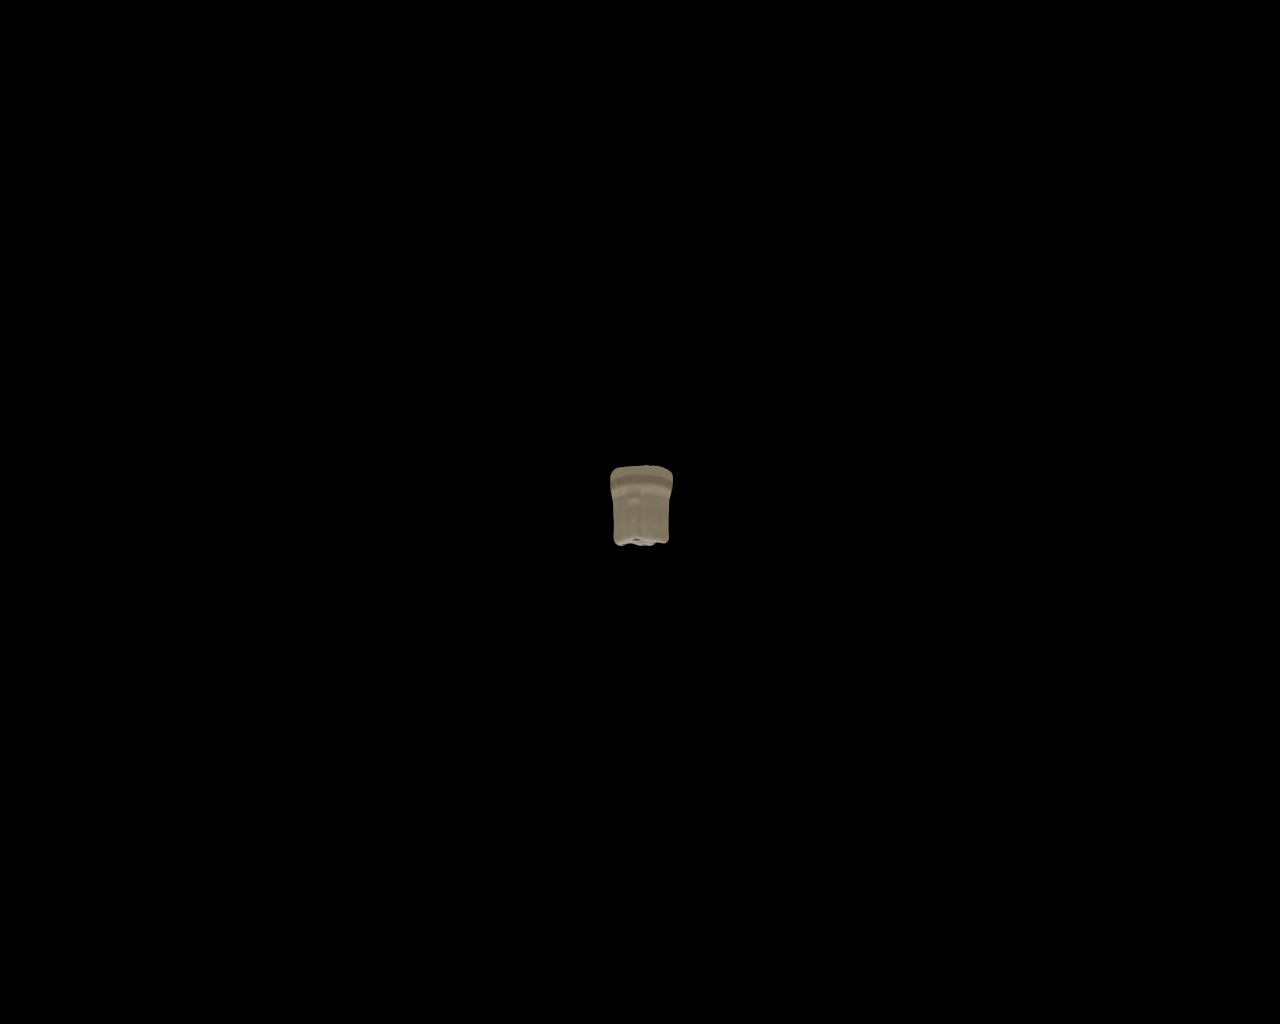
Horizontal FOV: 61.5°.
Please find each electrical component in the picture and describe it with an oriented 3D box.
[{"bbox_3d":[0.001,-0.003,0.650,0.040,0.046,0.040,0,-15,0],"label":"electrical component"}]
